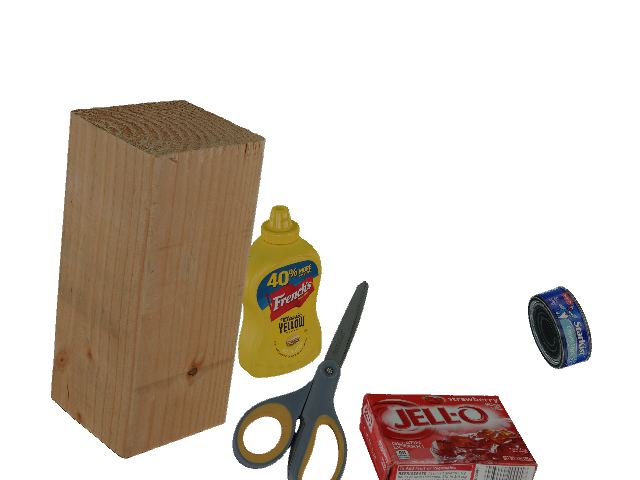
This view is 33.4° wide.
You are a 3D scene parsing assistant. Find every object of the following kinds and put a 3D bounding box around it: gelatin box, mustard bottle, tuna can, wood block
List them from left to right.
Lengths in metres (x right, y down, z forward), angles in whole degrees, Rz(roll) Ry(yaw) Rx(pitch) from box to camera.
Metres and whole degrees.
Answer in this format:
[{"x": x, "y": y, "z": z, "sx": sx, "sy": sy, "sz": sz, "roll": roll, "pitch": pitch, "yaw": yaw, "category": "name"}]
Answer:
[{"x": -0.109, "y": 0.023, "z": 0.694, "sx": 0.090, "sy": 0.206, "sz": 0.090, "roll": -13, "pitch": 31, "yaw": -44, "category": "wood block"}, {"x": -0.044, "y": 0.052, "z": 1.163, "sx": 0.096, "sy": 0.192, "sz": 0.058, "roll": -15, "pitch": 30, "yaw": -29, "category": "mustard bottle"}, {"x": 0.073, "y": 0.121, "z": 0.632, "sx": 0.089, "sy": 0.030, "sz": 0.073, "roll": 3, "pitch": 23, "yaw": -12, "category": "gelatin box"}, {"x": 0.259, "y": 0.095, "z": 1.163, "sx": 0.033, "sy": 0.086, "sz": 0.086, "roll": -17, "pitch": 3, "yaw": -10, "category": "tuna can"}]

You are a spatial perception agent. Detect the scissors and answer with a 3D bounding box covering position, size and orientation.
[{"x": -0.014, "y": 0.109, "z": 0.841, "sx": 0.096, "sy": 0.201, "sz": 0.016, "roll": 10, "pitch": -37, "yaw": -5, "category": "scissors"}]
